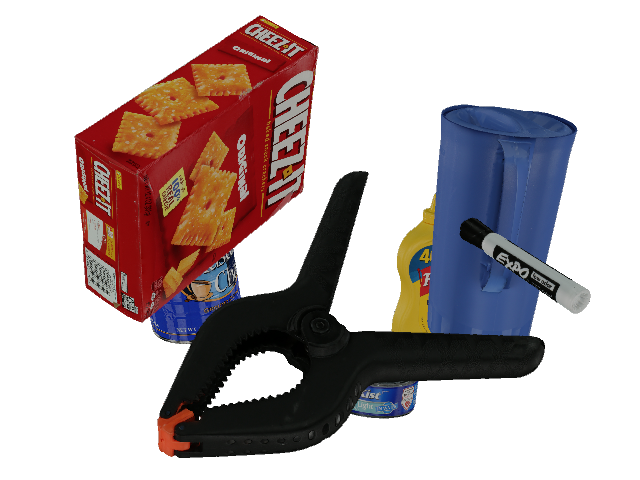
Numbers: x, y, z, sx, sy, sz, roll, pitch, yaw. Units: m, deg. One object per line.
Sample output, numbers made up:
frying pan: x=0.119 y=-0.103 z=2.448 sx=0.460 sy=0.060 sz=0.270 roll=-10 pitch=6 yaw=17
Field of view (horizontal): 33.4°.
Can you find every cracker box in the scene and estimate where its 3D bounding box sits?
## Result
cracker box: x=-0.093 y=-0.057 z=0.853 sx=0.072 sy=0.164 sz=0.213 roll=32 pitch=49 yaw=22

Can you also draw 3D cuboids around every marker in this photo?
marker: x=0.142 y=0.015 z=0.761 sx=0.020 sy=0.020 sz=0.121 roll=0 pitch=26 yaw=-38

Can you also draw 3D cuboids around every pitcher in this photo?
pitcher: x=0.174 y=-0.008 z=1.078 sx=0.148 sy=0.243 sz=0.145 roll=-13 pitch=26 yaw=-41

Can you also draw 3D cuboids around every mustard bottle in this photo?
mustard bottle: x=0.140 y=0.038 z=1.292 sx=0.096 sy=0.192 sz=0.058 roll=0 pitch=14 yaw=-12

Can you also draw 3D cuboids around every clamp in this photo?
clamp: x=-0.004 y=0.047 z=0.588 sx=0.209 sy=0.165 sz=0.036 roll=-24 pitch=-33 yaw=-23

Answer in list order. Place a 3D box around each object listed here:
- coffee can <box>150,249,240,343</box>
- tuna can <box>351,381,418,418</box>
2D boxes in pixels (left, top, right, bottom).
coffee can: x=-0.142 y=0.025 z=1.143 sx=0.103 sy=0.140 sz=0.103 roll=-5 pitch=26 yaw=2
tuna can: x=0.046 y=0.131 z=0.971 sx=0.086 sy=0.034 sz=0.086 roll=6 pitch=12 yaw=-2
